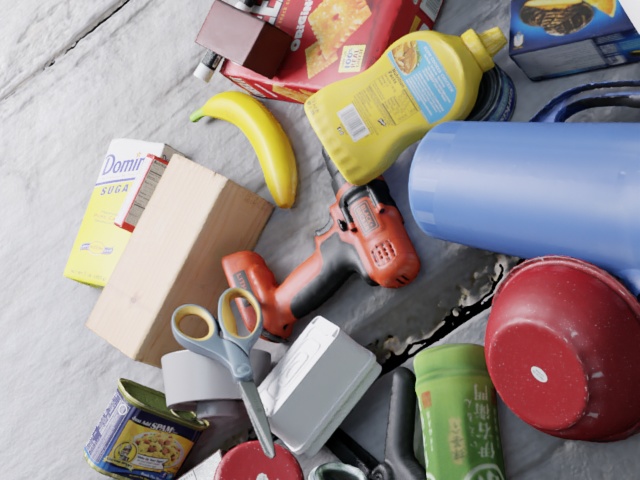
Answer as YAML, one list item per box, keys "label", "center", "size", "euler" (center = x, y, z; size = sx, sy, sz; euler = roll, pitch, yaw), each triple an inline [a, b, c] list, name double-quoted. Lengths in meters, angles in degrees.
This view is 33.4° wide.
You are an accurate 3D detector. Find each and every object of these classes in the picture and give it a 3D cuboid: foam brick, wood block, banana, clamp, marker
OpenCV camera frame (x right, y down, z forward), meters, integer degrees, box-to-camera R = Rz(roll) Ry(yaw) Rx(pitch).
- label: "foam brick"
  center: [-0.078, -0.206, 1.099]
  size: [0.078, 0.052, 0.051]
  euler: [31, 98, 34]
- label: "wood block"
  center: [-0.148, 0.026, 1.129]
  size: [0.091, 0.090, 0.206]
  euler: [27, 89, 38]
- label: "banana"
  center: [-0.072, -0.112, 1.165]
  size: [0.198, 0.037, 0.070]
  euler: [45, 118, 39]
- label: "clamp"
  center: [0.053, 0.211, 0.952]
  size: [0.120, 0.039, 0.171]
  euler: [-33, 57, 41]
- label: "marker"
  center: [-0.097, -0.225, 1.148]
  size: [0.020, 0.020, 0.121]
  euler: [38, 99, 38]

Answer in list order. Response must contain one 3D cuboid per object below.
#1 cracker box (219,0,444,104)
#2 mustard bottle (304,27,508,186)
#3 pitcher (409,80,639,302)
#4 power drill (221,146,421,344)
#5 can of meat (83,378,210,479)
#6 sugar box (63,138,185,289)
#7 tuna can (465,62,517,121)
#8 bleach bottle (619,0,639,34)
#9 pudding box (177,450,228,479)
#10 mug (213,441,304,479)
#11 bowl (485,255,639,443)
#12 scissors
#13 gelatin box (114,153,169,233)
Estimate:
- label: "cracker box"
  center: [0.011, -0.225, 1.124]
  size: [0.214, 0.072, 0.164]
  euler: [16, 82, 39]
- label: "mustard bottle"
  center: [0.087, -0.138, 0.990]
  size: [0.192, 0.058, 0.096]
  euler: [-32, 79, 12]
- label: "pitcher"
  center: [0.202, -0.049, 0.894]
  size: [0.243, 0.149, 0.145]
  euler: [10, 120, 40]
- label: "power drill"
  center: [-0.007, 0.001, 1.060]
  size: [0.188, 0.057, 0.184]
  euler: [-36, 56, 19]
- label: "can of meat"
  center: [-0.176, 0.199, 1.076]
  size: [0.084, 0.102, 0.057]
  euler: [-60, 31, 4]
- label: "sugar box"
  center: [-0.227, -0.029, 1.233]
  size: [0.093, 0.048, 0.176]
  euler: [9, 79, 37]
- label: "tuna can"
  center: [0.142, -0.135, 1.022]
  size: [0.086, 0.033, 0.086]
  euler: [-13, 66, 31]
- label: "bleach bottle"
  center: [0.272, -0.224, 0.863]
  size: [0.102, 0.068, 0.251]
  euler: [-24, 54, -1]
- label: "pudding box"
  center: [-0.103, 0.275, 1.037]
  size: [0.090, 0.039, 0.113]
  euler: [-37, 53, 19]
- label: "mug"
  center: [-0.065, 0.240, 0.961]
  size: [0.117, 0.081, 0.093]
  euler: [-30, 61, -23]
- label: "bowl"
  center: [0.185, 0.096, 0.838]
  size: [0.162, 0.055, 0.162]
  euler: [23, 124, 39]
- label: "scissors"
  center: [-0.090, 0.117, 0.968]
  size: [0.096, 0.016, 0.201]
  euler: [-2, 42, -2]
- label: "gelatin box"
  center: [-0.175, -0.041, 1.182]
  size: [0.030, 0.073, 0.089]
  euler: [20, 84, 61]
